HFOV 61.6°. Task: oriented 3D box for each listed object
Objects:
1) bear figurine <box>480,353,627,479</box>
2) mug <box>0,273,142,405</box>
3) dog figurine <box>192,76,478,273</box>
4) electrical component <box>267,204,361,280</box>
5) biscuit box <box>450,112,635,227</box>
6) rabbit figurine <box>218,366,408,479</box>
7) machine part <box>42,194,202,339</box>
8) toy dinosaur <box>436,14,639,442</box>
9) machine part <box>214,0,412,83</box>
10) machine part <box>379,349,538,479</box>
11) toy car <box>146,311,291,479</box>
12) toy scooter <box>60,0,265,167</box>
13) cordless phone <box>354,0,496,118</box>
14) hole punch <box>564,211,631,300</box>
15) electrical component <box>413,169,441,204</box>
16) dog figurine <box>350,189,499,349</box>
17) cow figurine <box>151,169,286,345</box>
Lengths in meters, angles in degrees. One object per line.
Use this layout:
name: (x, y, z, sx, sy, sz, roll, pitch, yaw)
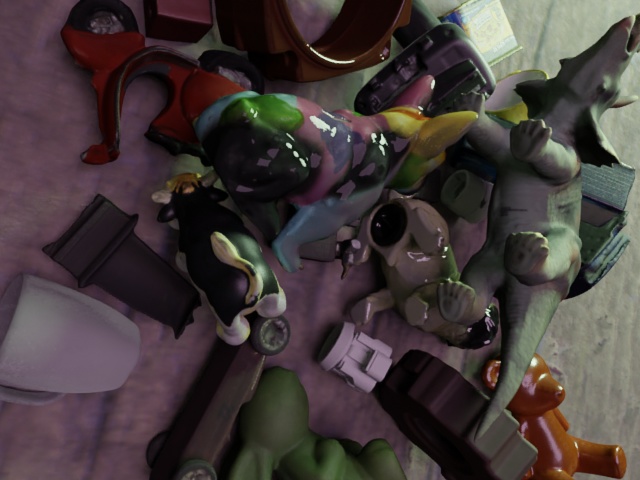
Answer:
bear figurine: (0.291, 0.225, 0.681, 0.120, 0.132, 0.195, -26, 107, -36)
mug: (-0.207, 0.092, 0.432, 0.107, 0.081, 0.109, 24, 102, -33)
dog figurine: (0.024, -0.087, 0.472, 0.219, 0.109, 0.191, -33, 139, -2)
electrical component: (-0.002, -0.003, 0.566, 0.102, 0.045, 0.078, 18, 82, -28)
biscuit box: (0.266, -0.088, 0.656, 0.203, 0.059, 0.063, 24, 73, 7)
rabbit figurine: (-0.027, 0.213, 0.526, 0.159, 0.121, 0.170, -33, 86, -19)
machine part: (-0.164, 0.028, 0.479, 0.138, 0.039, 0.084, 45, 63, -19)
toy dinosaur: (0.216, -0.017, 0.540, 0.192, 0.131, 0.404, 9, 91, -39)
machine part: (0.002, -0.260, 0.501, 0.201, 0.087, 0.200, -26, 128, -35)
machine part: (0.137, 0.196, 0.566, 0.056, 0.179, 0.179, -42, 108, -20)
toy car: (-0.088, 0.141, 0.489, 0.053, 0.089, 0.202, 36, 71, -23)
toy scooter: (-0.140, -0.116, 0.475, 0.184, 0.075, 0.135, 18, 85, -28)
cordless phone: (0.089, -0.196, 0.602, 0.184, 0.146, 0.088, 58, 18, 21)
hole punch: (0.345, 0.025, 0.727, 0.142, 0.116, 0.092, -37, 114, -25)
electrical component: (0.114, -0.069, 0.647, 0.063, 0.021, 0.094, 7, 86, -29)
dog figurine: (0.137, 0.038, 0.626, 0.190, 0.121, 0.172, 14, 85, -43)
cow figurine: (-0.093, -0.003, 0.449, 0.068, 0.098, 0.167, -30, 68, -14)
